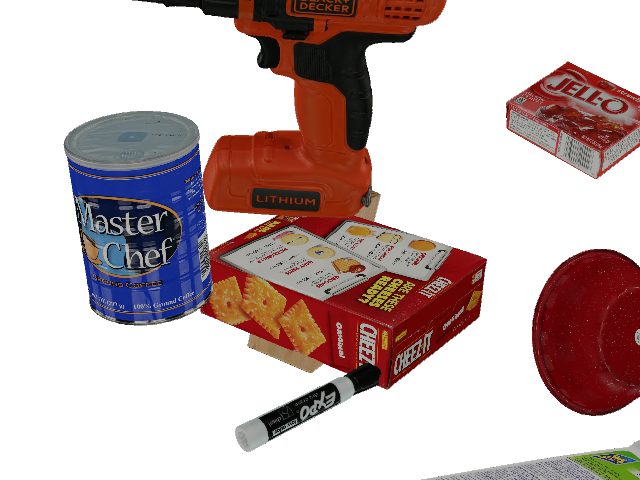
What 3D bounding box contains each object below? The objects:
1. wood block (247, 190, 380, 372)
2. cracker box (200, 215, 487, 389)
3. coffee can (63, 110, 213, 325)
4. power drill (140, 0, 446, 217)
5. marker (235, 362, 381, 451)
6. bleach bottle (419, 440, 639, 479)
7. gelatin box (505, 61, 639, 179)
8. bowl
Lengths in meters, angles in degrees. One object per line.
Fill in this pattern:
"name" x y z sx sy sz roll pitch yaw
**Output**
"wood block" -0.009 0.034 1.247 0.090 0.206 0.090 20 20 19
"cracker box" 0.020 0.044 0.986 0.214 0.072 0.163 19 31 32
"coffee can" -0.141 -0.019 0.844 0.103 0.140 0.103 -2 28 1
"power drill" -0.030 -0.096 0.610 0.184 0.057 0.188 4 -41 -3
"marker" -0.005 0.115 0.750 0.120 0.020 0.020 -22 12 -32
"bleach bottle" 0.160 0.166 0.629 0.250 0.068 0.103 -6 20 -21
"gelatin box" 0.195 -0.092 0.797 0.073 0.030 0.089 -33 51 -27
"bowl" 0.280 0.089 1.006 0.161 0.162 0.055 0 0 -27
